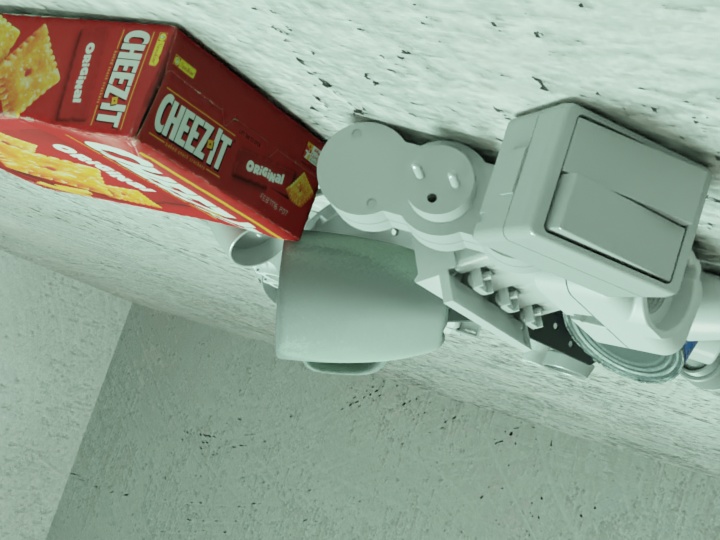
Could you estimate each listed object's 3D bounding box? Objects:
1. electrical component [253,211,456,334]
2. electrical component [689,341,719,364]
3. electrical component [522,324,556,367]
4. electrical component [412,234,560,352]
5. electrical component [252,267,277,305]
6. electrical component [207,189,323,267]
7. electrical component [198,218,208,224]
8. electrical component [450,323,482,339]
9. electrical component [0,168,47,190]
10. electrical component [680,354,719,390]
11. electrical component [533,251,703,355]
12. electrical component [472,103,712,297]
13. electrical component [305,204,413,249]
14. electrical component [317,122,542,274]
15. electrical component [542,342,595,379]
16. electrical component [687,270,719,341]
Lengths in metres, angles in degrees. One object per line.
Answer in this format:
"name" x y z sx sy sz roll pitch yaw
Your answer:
"electrical component" -0.002 0.002 0.935 0.186 0.060 0.105 18 172 4
"electrical component" 0.218 0.037 0.745 0.078 0.040 0.040 18 172 6
"electrical component" 0.151 0.048 0.889 0.043 0.062 0.043 18 172 3
"electrical component" 0.086 -0.004 0.656 0.063 0.078 0.121 -19 154 25
"electrical component" -0.061 -0.002 1.053 0.077 0.044 0.079 48 138 11
"electrical component" -0.063 -0.050 0.719 0.079 0.077 0.043 -17 147 -18
"electrical component" -0.101 -0.051 0.861 0.077 0.043 0.079 22 172 -23
"electrical component" 0.079 0.032 1.017 0.081 0.042 0.064 17 171 9
"electrical component" -0.271 -0.107 0.791 0.121 0.063 0.078 17 172 8
"electrical component" 0.262 0.066 0.829 0.043 0.043 0.062 11 168 42
"electrical component" 0.151 0.007 0.610 0.059 0.053 0.095 10 160 47
"electrical component" 0.111 -0.027 0.480 0.096 0.061 0.061 21 171 -19
"electrical component" 0.000 0.000 0.767 0.108 0.108 0.060 20 178 -13
"electrical component" 0.043 -0.042 0.562 0.138 0.052 0.073 16 171 14
"electrical component" 0.184 0.061 0.929 0.048 0.055 0.066 25 170 -38
"electrical component" 0.230 0.025 0.640 0.065 0.044 0.044 8 168 32
